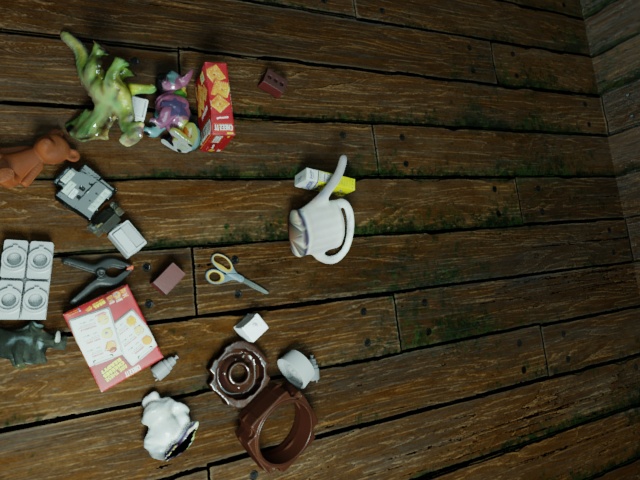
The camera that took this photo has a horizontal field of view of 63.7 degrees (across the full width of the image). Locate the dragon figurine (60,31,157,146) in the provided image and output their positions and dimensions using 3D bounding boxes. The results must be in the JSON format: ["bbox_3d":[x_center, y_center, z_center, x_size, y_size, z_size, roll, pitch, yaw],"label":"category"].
[{"bbox_3d":[-0.593,-0.377,1.354,0.413,0.121,0.243,30,86,19],"label":"dragon figurine"}]

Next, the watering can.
[{"bbox_3d":[0.005,-0.080,1.583,0.226,0.105,0.342,-14,112,-27],"label":"watering can"}]

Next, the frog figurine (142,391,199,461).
[{"bbox_3d":[-0.401,0.474,1.319,0.161,0.120,0.139,33,73,21],"label":"frog figurine"}]
